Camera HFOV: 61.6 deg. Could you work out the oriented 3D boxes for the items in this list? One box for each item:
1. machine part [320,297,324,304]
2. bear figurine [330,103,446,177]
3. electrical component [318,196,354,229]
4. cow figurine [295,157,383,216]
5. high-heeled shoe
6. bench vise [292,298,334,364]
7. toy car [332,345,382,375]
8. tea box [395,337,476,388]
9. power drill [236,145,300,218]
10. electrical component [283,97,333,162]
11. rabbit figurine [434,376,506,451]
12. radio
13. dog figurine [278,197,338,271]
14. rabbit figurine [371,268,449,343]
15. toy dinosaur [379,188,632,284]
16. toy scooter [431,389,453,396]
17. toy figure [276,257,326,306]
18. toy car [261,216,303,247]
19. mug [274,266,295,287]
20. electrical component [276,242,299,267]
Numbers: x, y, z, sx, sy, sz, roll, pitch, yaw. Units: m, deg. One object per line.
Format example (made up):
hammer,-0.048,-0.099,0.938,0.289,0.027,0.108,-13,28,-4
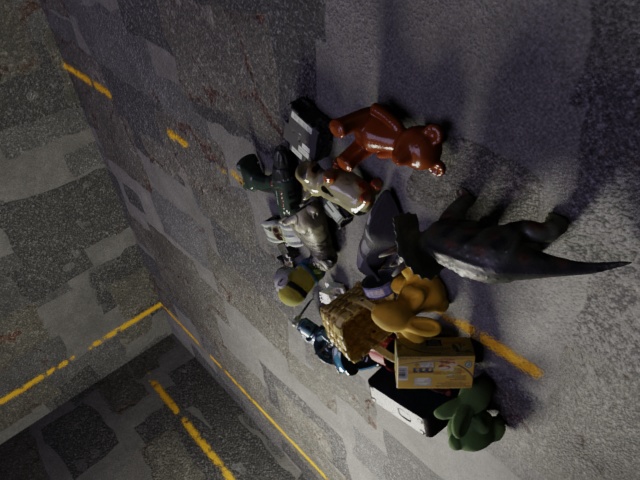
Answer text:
machine part,0.051,0.208,1.574,0.139,0.084,0.039,48,-175,35
bear figurine,0.130,-0.172,0.994,0.196,0.132,0.120,40,156,40
electrical component,0.036,-0.091,1.304,0.119,0.048,0.074,51,151,11
cow figurine,0.033,-0.120,1.210,0.195,0.085,0.127,29,149,9
high-heeled shoe,0.130,-0.019,1.241,0.145,0.086,0.248,-111,24,-61
bench vise,0.014,0.294,1.640,0.223,0.129,0.240,46,168,5
toy car,0.114,0.307,1.522,0.103,0.162,0.109,-97,-8,-70
tea box,0.254,0.274,1.200,0.068,0.170,0.098,-86,-5,-60
power drill,-0.135,-0.176,1.470,0.208,0.086,0.231,20,138,38
electrical component,-0.028,-0.243,1.240,0.115,0.058,0.134,48,151,20
rabbit figurine,0.340,0.390,1.239,0.121,0.159,0.170,36,132,51
radio,0.241,0.403,1.399,0.230,0.131,0.073,20,133,48
dog figurine,0.000,-0.006,1.393,0.190,0.121,0.172,54,174,-9
rabbit figurine,0.191,0.149,1.177,0.162,0.173,0.122,57,148,9
toy dinosaur,0.267,0.017,0.899,0.405,0.192,0.131,16,134,53
toy scooter,0.277,0.313,1.313,0.135,0.075,0.183,41,151,28
toy figure,-0.042,0.107,1.494,0.089,0.180,0.082,39,150,24
toy car,-0.105,-0.025,1.586,0.202,0.056,0.073,11,128,54
mug,-0.078,0.137,1.688,0.107,0.081,0.109,-2,112,47
electrical component,-0.103,0.042,1.664,0.102,0.045,0.078,-9,113,60
